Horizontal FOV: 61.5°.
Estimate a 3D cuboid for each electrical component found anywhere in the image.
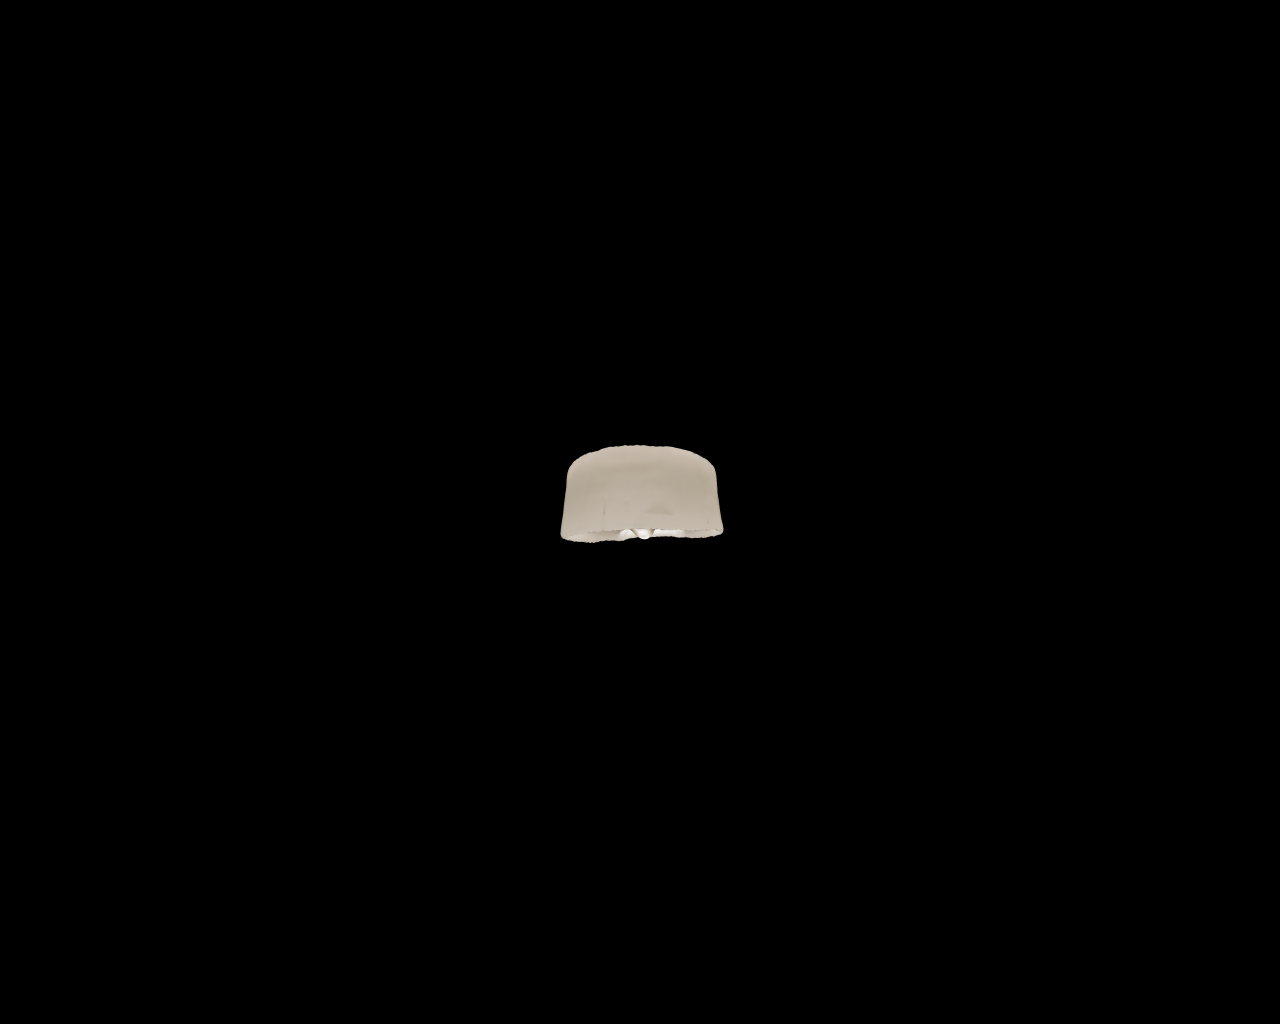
[{"bbox_3d":[0.001,-0.003,0.650,0.099,0.064,0.099,0,-18,0],"label":"electrical component"}]
